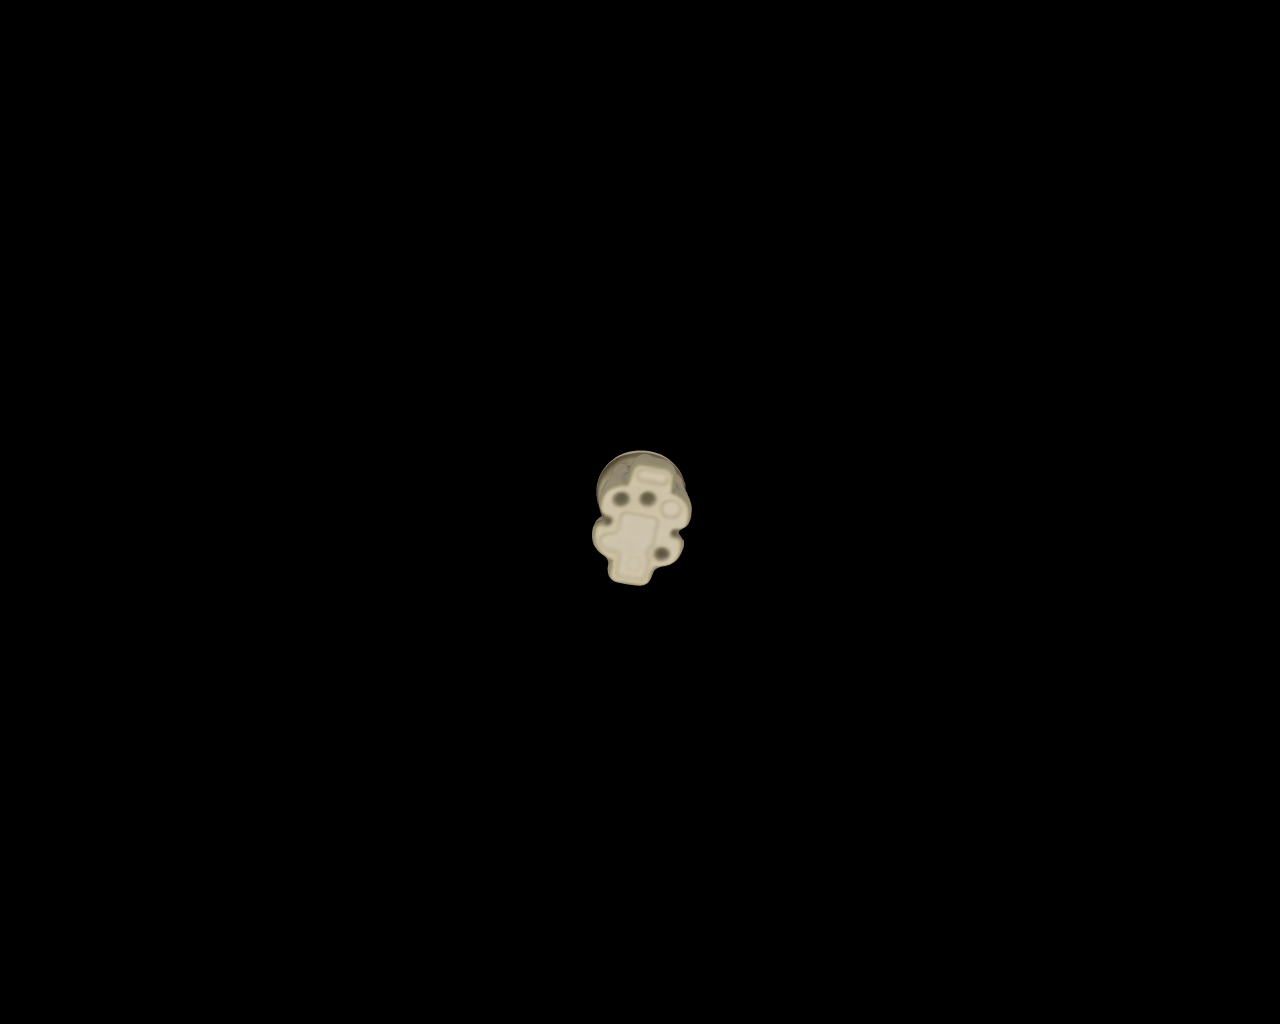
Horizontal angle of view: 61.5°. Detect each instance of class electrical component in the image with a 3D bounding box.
[{"bbox_3d":[0.001,-0.003,0.650,0.058,0.078,0.057,11,24,-5],"label":"electrical component"}]
